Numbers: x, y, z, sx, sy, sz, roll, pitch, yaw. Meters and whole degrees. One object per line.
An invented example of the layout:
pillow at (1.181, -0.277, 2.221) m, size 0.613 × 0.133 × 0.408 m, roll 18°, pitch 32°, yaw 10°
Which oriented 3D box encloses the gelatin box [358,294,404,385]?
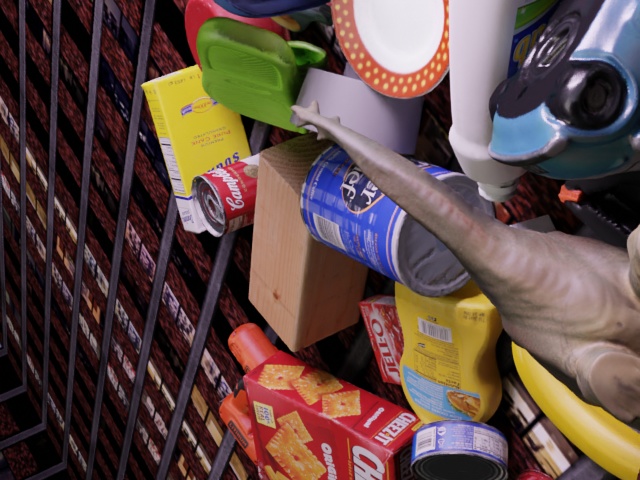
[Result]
gelatin box at (0.078, 0.099, 1.044) m, size 0.073 × 0.030 × 0.089 m, roll 0°, pitch 110°, yaw 61°

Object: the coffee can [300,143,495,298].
coffee can at (0.063, -0.022, 0.900) m, size 0.140 × 0.102 × 0.103 m, roll 27°, pitch 133°, yaw 52°

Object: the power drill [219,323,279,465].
power drill at (-0.062, 0.217, 1.364) m, size 0.184 × 0.057 × 0.188 m, roll 53°, pitch 148°, yaw 21°

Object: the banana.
banana at (0.207, 0.131, 0.826) m, size 0.198 × 0.037 × 0.070 m, roll 51°, pitch 152°, yaw 28°

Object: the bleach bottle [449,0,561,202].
bleach bottle at (0.131, -0.133, 0.716) m, size 0.068 × 0.102 × 0.251 m, roll 35°, pitch 146°, yaw 35°

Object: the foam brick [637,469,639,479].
foam brick at (0.257, 0.163, 0.717) m, size 0.051 × 0.078 × 0.053 m, roll 40°, pitch 141°, yaw 42°

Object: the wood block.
wood block at (-0.008, 0.001, 1.061) m, size 0.091 × 0.090 × 0.206 m, roll 47°, pitch 147°, yaw 32°

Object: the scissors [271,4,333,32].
scissors at (0.004, -0.196, 0.959) m, size 0.202 × 0.016 × 0.096 m, roll 32°, pitch 172°, yaw 21°

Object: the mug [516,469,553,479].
mug at (0.174, 0.271, 0.945) m, size 0.093 × 0.081 × 0.117 m, roll 39°, pitch 142°, yaw 43°

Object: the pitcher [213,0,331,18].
pitcher at (-0.066, -0.255, 0.803) m, size 0.149 × 0.242 × 0.145 m, roll 52°, pitch 146°, yaw 16°

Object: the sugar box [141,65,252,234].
sugar box at (-0.128, -0.105, 1.196) m, size 0.048 × 0.093 × 0.176 m, roll 8°, pitch 118°, yaw 60°

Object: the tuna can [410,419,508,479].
tuna can at (0.124, 0.191, 0.946) m, size 0.086 × 0.086 × 0.033 m, roll 114°, pitch 166°, yaw -55°

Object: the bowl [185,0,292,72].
bowl at (-0.093, -0.210, 1.092) m, size 0.162 × 0.055 × 0.162 m, roll 42°, pitch 144°, yaw 40°

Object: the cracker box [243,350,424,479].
cracker box at (0.019, 0.236, 1.166) m, size 0.214 × 0.072 × 0.164 m, roll 22°, pitch 130°, yaw 38°

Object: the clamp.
clamp at (0.238, -0.004, 0.669) m, size 0.210 × 0.036 × 0.164 m, roll 14°, pitch 125°, yaw 57°

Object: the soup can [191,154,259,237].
soup can at (-0.076, -0.052, 1.129) m, size 0.069 × 0.102 × 0.068 m, roll 42°, pitch 144°, yaw 41°

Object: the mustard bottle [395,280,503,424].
mustard bottle at (0.116, 0.115, 0.952) m, size 0.096 × 0.058 × 0.192 m, roll 18°, pitch 129°, yaw 31°
